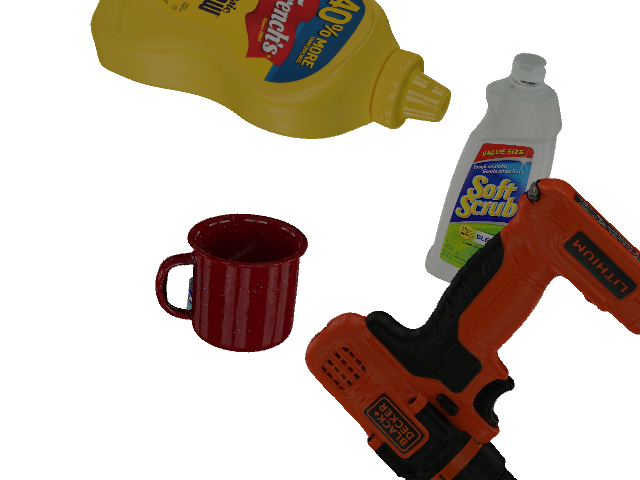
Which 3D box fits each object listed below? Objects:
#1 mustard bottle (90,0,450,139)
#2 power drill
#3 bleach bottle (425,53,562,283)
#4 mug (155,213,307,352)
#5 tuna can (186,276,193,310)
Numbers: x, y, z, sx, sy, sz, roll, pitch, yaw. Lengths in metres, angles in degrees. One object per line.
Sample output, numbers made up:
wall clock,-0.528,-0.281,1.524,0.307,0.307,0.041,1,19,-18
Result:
mustard bottle,-0.021,-0.104,0.575,0.192,0.096,0.058,23,-32,16
power drill,0.110,0.073,0.600,0.188,0.184,0.057,-45,-2,16
bleach bottle,0.172,-0.066,1.046,0.103,0.251,0.068,21,38,19
mug,-0.071,0.035,0.835,0.117,0.081,0.093,-3,27,-19
tuna can,-0.089,0.061,1.055,0.086,0.034,0.086,8,16,-2
